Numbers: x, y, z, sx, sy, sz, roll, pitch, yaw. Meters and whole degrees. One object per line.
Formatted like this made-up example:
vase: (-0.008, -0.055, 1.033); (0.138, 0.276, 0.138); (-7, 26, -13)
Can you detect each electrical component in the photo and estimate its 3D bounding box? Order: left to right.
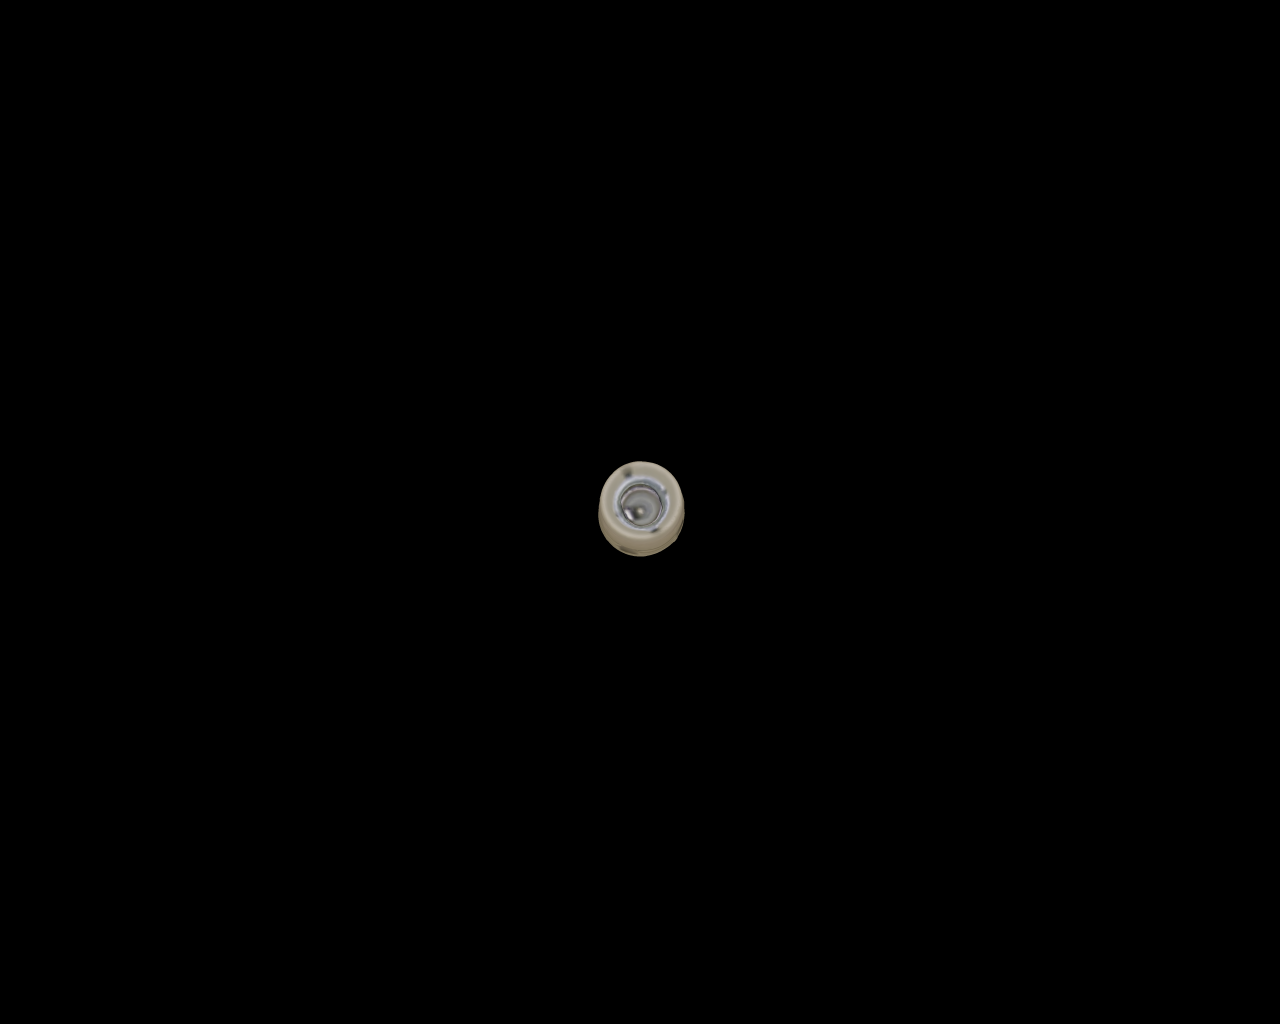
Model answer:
electrical component: (0.001, -0.003, 0.650); (0.055, 0.055, 0.047); (0, -12, 0)
